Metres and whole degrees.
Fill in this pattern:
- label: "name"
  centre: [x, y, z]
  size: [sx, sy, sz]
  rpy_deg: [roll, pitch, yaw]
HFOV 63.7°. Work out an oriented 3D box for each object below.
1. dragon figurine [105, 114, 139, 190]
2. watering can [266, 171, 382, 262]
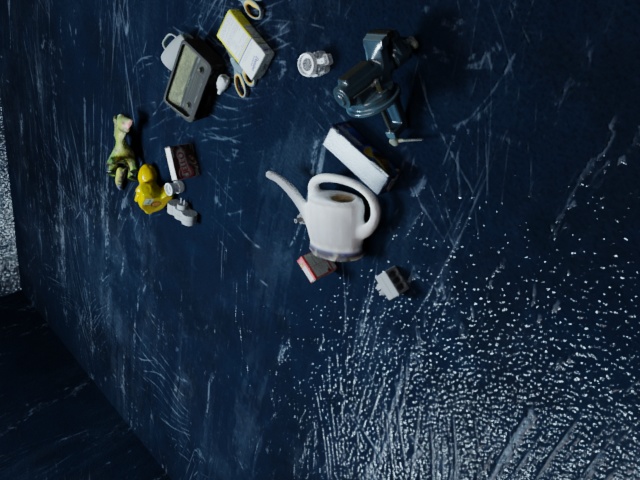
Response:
- label: "dragon figurine"
  centre: [-0.756, -0.353, 1.965]
  size: [0.406, 0.122, 0.245]
  rpy_deg: [-25, 68, 61]
- label: "watering can"
  centre: [0.004, -0.066, 1.315]
  size: [0.349, 0.105, 0.221]
  rpy_deg: [14, 115, 34]
